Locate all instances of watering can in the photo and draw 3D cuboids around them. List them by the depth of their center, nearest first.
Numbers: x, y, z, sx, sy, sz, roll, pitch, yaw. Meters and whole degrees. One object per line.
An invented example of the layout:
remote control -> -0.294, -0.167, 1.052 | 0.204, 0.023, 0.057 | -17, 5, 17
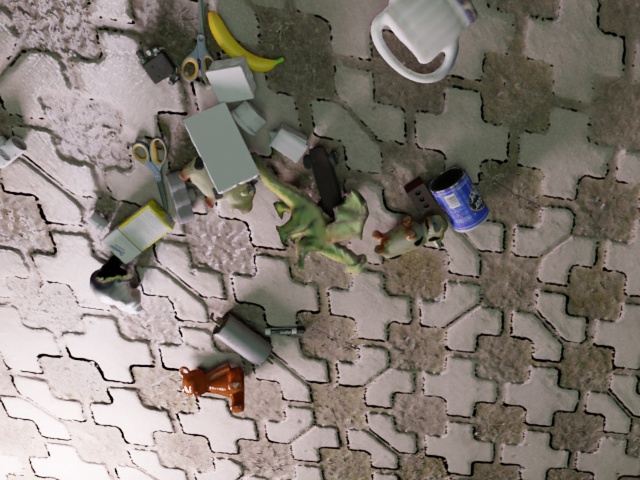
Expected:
watering can -> 0.199, -0.513, 1.134 | 0.222, 0.106, 0.344 | -40, 110, 14

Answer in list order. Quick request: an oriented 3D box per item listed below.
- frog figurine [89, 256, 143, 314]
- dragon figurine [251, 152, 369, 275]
frog figurine -> -0.554, 0.145, 1.403 | 0.138, 0.125, 0.156 | 20, 128, 24
dragon figurine -> 0.004, -0.066, 1.302 | 0.242, 0.125, 0.404 | -17, 114, 15
